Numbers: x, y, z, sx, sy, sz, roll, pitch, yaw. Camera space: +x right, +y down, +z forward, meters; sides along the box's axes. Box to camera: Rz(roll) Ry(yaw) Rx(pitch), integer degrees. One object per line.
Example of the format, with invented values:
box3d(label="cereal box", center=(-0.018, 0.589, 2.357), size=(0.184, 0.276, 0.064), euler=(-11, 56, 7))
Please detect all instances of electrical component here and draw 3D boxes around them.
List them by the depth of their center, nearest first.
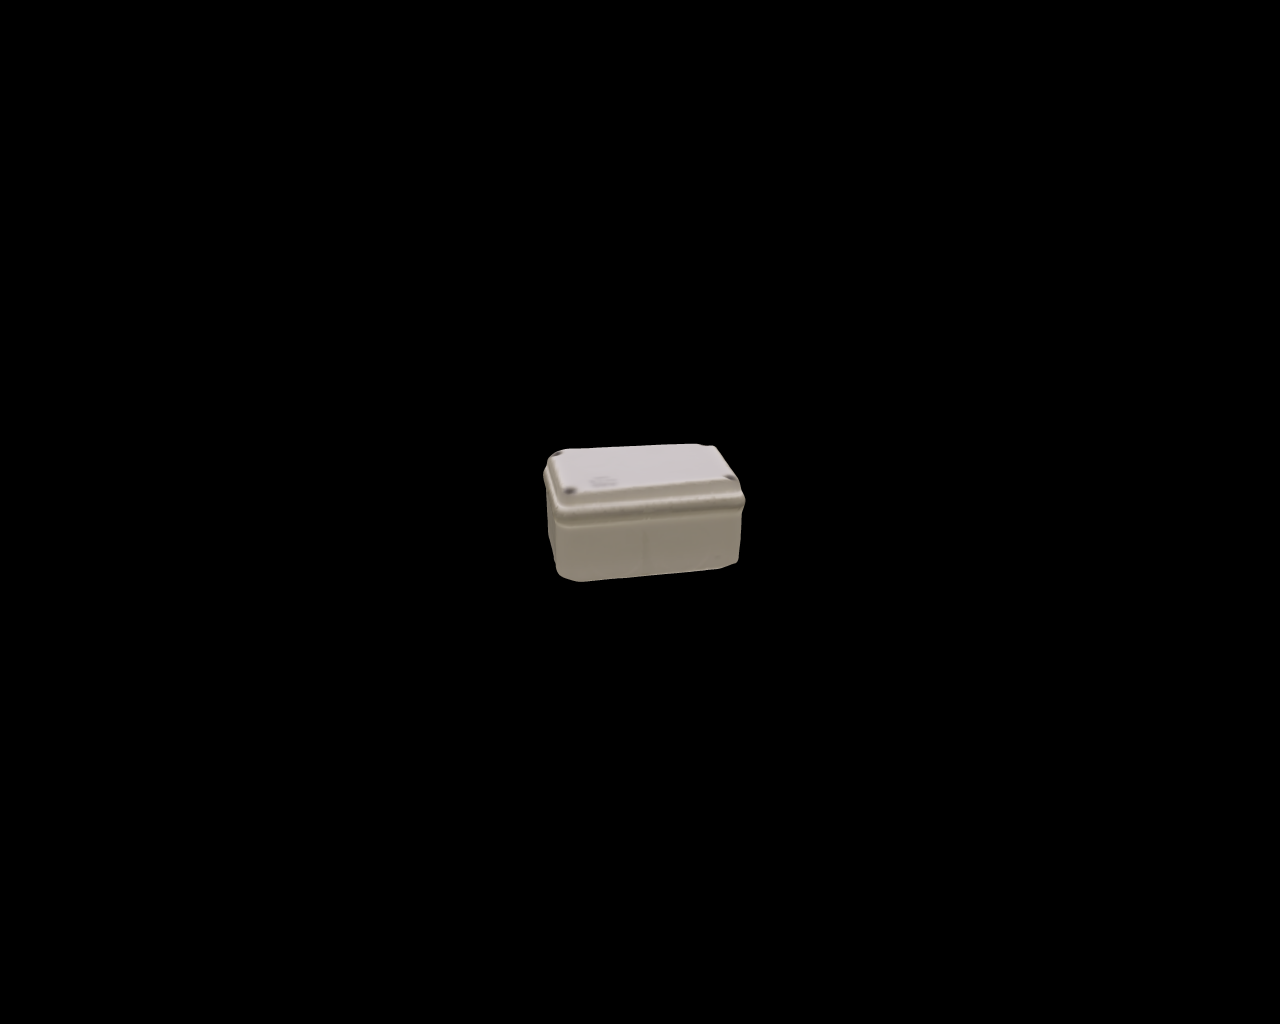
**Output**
box3d(label="electrical component", center=(0.001, -0.003, 0.650), size=(0.113, 0.057, 0.078), euler=(-4, 24, -9))
